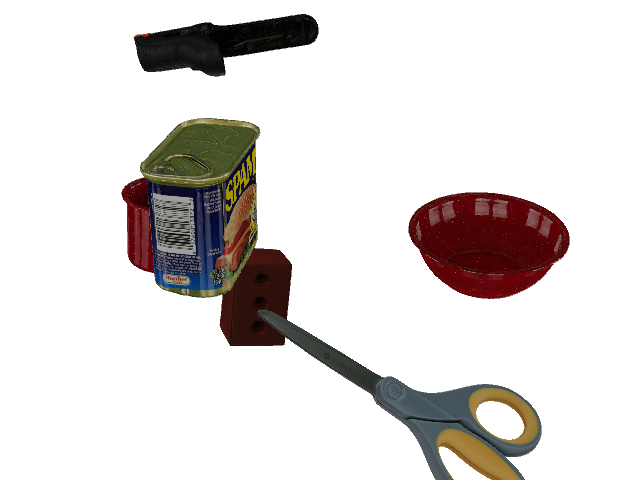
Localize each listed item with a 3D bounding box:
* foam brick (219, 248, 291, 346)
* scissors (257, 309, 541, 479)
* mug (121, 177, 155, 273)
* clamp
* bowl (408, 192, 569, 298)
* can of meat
[{"bbox_3d":[-0.059,0.050,0.960,0.053,0.078,0.051,1,14,-16],"label":"foam brick"},{"bbox_3d":[0.060,0.090,0.670,0.096,0.202,0.016,-39,-10,-36],"label":"scissors"},{"bbox_3d":[-0.178,-0.021,1.179,0.093,0.081,0.117,-16,34,-34],"label":"mug"},{"bbox_3d":[-0.087,-0.163,0.885,0.120,0.039,0.172,-18,22,-36],"label":"clamp"},{"bbox_3d":[0.169,0.012,1.089,0.162,0.055,0.162,0,32,0],"label":"bowl"},{"bbox_3d":[-0.075,-0.022,0.694,0.057,0.084,0.102,6,27,11],"label":"can of meat"}]
